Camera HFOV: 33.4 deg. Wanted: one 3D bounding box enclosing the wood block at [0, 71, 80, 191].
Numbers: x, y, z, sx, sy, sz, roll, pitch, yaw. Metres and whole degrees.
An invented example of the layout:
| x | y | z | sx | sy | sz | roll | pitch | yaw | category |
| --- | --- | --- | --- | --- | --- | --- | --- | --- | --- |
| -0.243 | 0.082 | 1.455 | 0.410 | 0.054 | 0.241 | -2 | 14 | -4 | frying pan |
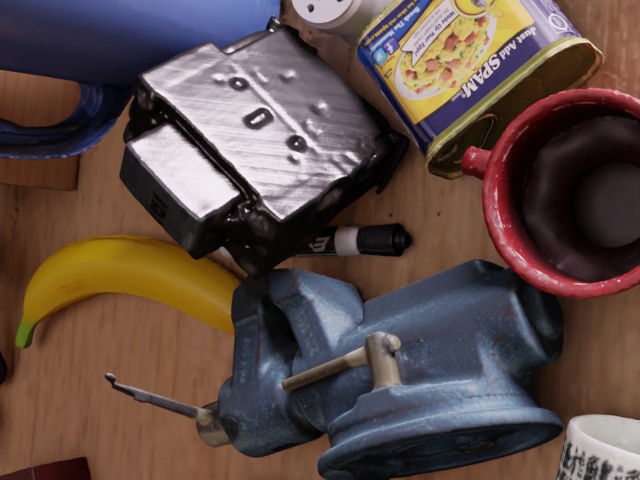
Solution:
| x | y | z | sx | sy | sz | roll | pitch | yaw | category |
| --- | --- | --- | --- | --- | --- | --- | --- | --- | --- |
| -0.212 | -0.140 | 0.701 | 0.091 | 0.090 | 0.206 | 7 | 91 | 31 | wood block |

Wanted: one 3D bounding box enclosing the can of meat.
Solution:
| x | y | z | sx | sy | sz | roll | pitch | yaw | category |
| --- | --- | --- | --- | --- | --- | --- | --- | --- | --- |
| 0.078 | -0.096 | 0.552 | 0.102 | 0.057 | 0.084 | -40 | 67 | 21 | can of meat |

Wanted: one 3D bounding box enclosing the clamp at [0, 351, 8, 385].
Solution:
| x | y | z | sx | sy | sz | roll | pitch | yaw | category |
| --- | --- | --- | --- | --- | --- | --- | --- | --- | --- |
| -0.260 | 0.014 | 0.709 | 0.120 | 0.039 | 0.171 | 32 | 140 | 28 | clamp |

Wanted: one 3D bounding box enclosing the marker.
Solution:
| x | y | z | sx | sy | sz | roll | pitch | yaw | category |
| --- | --- | --- | --- | --- | --- | --- | --- | --- | --- |
| -0.004 | 0.001 | 0.615 | 0.121 | 0.020 | 0.020 | -1 | 87 | 30 | marker |

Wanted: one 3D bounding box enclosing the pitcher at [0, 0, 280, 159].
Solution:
| x | y | z | sx | sy | sz | roll | pitch | yaw | category |
| --- | --- | --- | --- | --- | --- | --- | --- | --- | --- |
| -0.127 | -0.133 | 0.563 | 0.149 | 0.242 | 0.145 | -41 | 69 | 22 | pitcher |

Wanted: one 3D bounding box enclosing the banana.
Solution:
| x | y | z | sx | sy | sz | roll | pitch | yaw | category |
| --- | --- | --- | --- | --- | --- | --- | --- | --- | --- |
| -0.118 | 0.030 | 0.672 | 0.198 | 0.037 | 0.069 | -5 | 102 | 31 | banana |

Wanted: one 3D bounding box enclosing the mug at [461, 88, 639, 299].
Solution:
| x | y | z | sx | sy | sz | roll | pitch | yaw | category |
| --- | --- | --- | --- | --- | --- | --- | --- | --- | --- |
| 0.124 | -0.022 | 0.507 | 0.117 | 0.081 | 0.093 | 16 | 96 | 29 | mug |

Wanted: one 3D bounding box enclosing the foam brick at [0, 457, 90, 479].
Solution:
| x | y | z | sx | sy | sz | roll | pitch | yaw | category |
| --- | --- | --- | --- | --- | --- | --- | --- | --- | --- |
| -0.179 | 0.185 | 0.687 | 0.053 | 0.051 | 0.078 | -20 | 78 | 27 | foam brick |
